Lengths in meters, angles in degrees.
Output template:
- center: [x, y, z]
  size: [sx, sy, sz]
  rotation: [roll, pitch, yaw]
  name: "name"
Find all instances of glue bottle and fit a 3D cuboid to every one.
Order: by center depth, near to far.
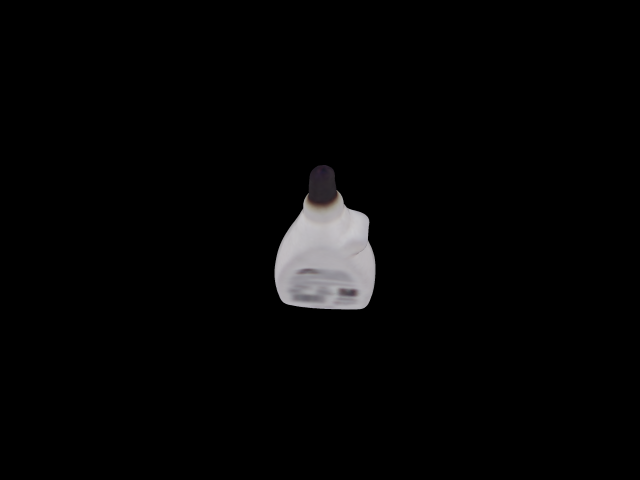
- center: [0.004, 0.001, 0.400]
  size: [0.078, 0.173, 0.037]
  rotation: [4, 62, 3]
  name: "glue bottle"
